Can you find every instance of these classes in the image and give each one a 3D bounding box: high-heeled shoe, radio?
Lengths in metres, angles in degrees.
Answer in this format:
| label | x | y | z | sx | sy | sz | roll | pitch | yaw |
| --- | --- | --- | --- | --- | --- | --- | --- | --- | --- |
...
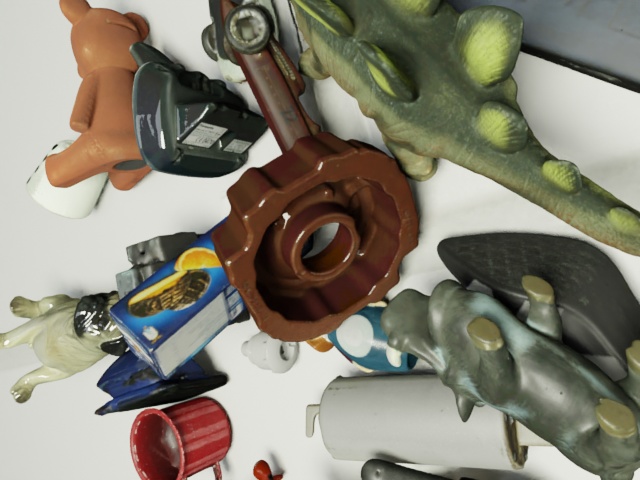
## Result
| label | x | y | z | sx | sy | sz | roll | pitch | yaw |
| --- | --- | --- | --- | --- | --- | --- | --- | --- | --- |
| high-heeled shoe | 0.199 | 0.086 | 0.417 | 0.249 | 0.086 | 0.145 | 27 | 139 | 44 |
| radio | 0.195 | -0.187 | 0.374 | 0.230 | 0.073 | 0.131 | 32 | 112 | 27 |

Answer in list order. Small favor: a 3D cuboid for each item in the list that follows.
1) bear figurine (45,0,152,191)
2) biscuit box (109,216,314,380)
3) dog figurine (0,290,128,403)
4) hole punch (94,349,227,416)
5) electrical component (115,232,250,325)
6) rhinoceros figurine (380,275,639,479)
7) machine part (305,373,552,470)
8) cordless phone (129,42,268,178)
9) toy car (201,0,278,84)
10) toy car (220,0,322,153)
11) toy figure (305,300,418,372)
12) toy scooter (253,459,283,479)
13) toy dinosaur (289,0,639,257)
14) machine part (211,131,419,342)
| label | x | y | z | sx | sy | sz | roll | pitch | yaw |
| --- | --- | --- | --- | --- | --- | --- | --- | --- | --- |
| bear figurine | -0.255 | -0.169 | 0.629 | 0.132 | 0.120 | 0.196 | -23 | 81 | 35 |
| biscuit box | -0.091 | 0.031 | 0.503 | 0.063 | 0.203 | 0.059 | 33 | 148 | 24 |
| dog figurine | -0.293 | 0.106 | 0.686 | 0.191 | 0.172 | 0.121 | -21 | 116 | 9 |
| hole punch | -0.187 | 0.145 | 0.624 | 0.142 | 0.115 | 0.092 | -23 | 75 | 31 |
| electrical component | -0.147 | 0.050 | 0.573 | 0.058 | 0.134 | 0.115 | -18 | 84 | 33 |
| rhinoceros figurine | 0.129 | 0.084 | 0.369 | 0.191 | 0.073 | 0.112 | 28 | 143 | 30 |
| machine part | 0.088 | 0.156 | 0.472 | 0.243 | 0.079 | 0.079 | -11 | 89 | 33 |
| cordless phone | -0.155 | -0.152 | 0.548 | 0.088 | 0.146 | 0.184 | -47 | 74 | 19 |
| toy car | -0.086 | -0.264 | 0.551 | 0.074 | 0.056 | 0.201 | -5 | 91 | 38 |
| toy car | -0.033 | -0.122 | 0.488 | 0.053 | 0.089 | 0.202 | -26 | 102 | -3 |
| toy figure | 0.022 | 0.082 | 0.519 | 0.155 | 0.057 | 0.064 | 11 | 62 | 32 |
| toy scooter | -0.054 | 0.320 | 0.580 | 0.184 | 0.075 | 0.135 | 32 | 109 | 30 |
| toy dinosaur | 0.069 | -0.113 | 0.375 | 0.472 | 0.198 | 0.105 | 42 | 96 | 23 |
| machine part | -0.001 | -0.001 | 0.447 | 0.056 | 0.179 | 0.179 | 48 | 120 | 47 |
